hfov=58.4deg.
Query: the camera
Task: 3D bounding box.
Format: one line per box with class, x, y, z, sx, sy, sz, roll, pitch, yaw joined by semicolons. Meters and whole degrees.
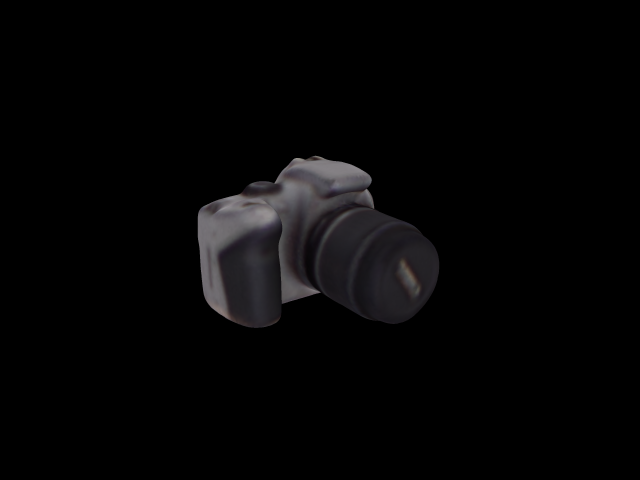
camera;0.004;0.001;0.400;0.143;0.101;0.136;-14;24;-33
